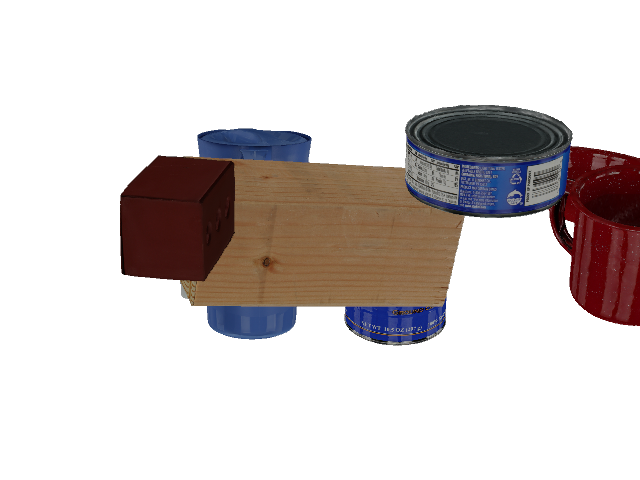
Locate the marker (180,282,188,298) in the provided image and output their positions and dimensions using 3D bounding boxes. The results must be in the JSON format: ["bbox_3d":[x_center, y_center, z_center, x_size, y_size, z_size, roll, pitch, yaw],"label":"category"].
[{"bbox_3d":[-0.124,-0.004,0.995,0.020,0.121,0.020,0,22,0],"label":"marker"}]

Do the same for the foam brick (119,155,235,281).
[{"bbox_3d":[-0.086,-0.015,0.656,0.051,0.053,0.078,6,24,8],"label":"foam brick"}]

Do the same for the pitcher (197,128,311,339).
[{"bbox_3d":[-0.080,-0.008,1.263,0.145,0.243,0.148,13,18,38],"label":"pitcher"}]

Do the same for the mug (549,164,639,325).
[{"bbox_3d":[0.207,0.000,0.739,0.093,0.081,0.117,-27,39,-34],"label":"mug"}]

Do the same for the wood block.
[{"bbox_3d":[-0.004,-0.006,0.837,0.205,0.091,0.090,2,24,-21],"label":"wood block"}]

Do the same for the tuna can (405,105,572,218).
[{"bbox_3d":[0.087,-0.043,0.560,0.086,0.034,0.086,0,24,0],"label":"tuna can"}]

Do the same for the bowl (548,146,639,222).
[{"bbox_3d":[0.290,-0.053,1.125,0.162,0.055,0.162,6,20,-2],"label":"bowl"}]

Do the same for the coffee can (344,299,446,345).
[{"bbox_3d":[0.074,0.016,1.037,0.103,0.140,0.103,0,26,0],"label":"coffee can"}]
